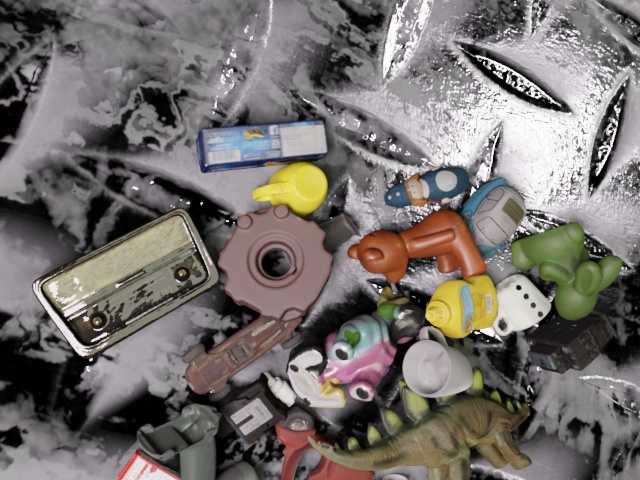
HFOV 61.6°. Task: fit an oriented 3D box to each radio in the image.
[{"bbox_3d":[-0.270,0.061,0.776,0.230,0.073,0.131,-30,96,-17],"label":"radio"}]

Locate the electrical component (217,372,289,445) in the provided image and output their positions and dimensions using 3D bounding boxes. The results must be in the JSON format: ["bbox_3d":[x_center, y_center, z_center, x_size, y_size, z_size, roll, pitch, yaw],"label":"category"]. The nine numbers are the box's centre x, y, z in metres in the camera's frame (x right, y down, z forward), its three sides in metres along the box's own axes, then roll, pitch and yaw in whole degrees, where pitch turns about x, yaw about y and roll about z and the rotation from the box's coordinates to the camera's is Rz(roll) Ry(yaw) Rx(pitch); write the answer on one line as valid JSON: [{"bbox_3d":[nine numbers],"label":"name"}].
[{"bbox_3d":[-0.114,0.262,0.806,0.119,0.048,0.074,-32,97,5],"label":"electrical component"}]

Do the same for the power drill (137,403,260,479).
[{"bbox_3d":[-0.192,0.346,0.739,0.232,0.086,0.207,-19,109,-35],"label":"power drill"}]

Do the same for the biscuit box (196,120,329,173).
[{"bbox_3d":[-0.092,-0.149,0.855,0.203,0.063,0.059,-8,90,-18],"label":"biscuit box"}]

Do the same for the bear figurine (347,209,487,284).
[{"bbox_3d":[0.156,0.027,0.897,0.196,0.120,0.131,-25,98,-16],"label":"bear figurine"}]

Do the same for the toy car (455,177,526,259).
[{"bbox_3d":[0.315,-0.040,0.962,0.109,0.103,0.161,46,76,-11],"label":"toy car"}]

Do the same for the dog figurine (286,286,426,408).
[{"bbox_3d":[0.068,0.164,0.872,0.219,0.192,0.108,-37,101,-51],"label":"dog figurine"}]

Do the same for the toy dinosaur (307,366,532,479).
[{"bbox_3d":[0.196,0.316,0.878,0.471,0.105,0.198,-6,70,-36],"label":"toy dinosaur"}]

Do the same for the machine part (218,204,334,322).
[{"bbox_3d":[-0.066,0.035,0.819,0.179,0.056,0.179,1,78,-3],"label":"machine part"}]

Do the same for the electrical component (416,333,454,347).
[{"bbox_3d":[0.198,0.179,0.932,0.063,0.021,0.094,26,34,10],"label":"electrical component"}]

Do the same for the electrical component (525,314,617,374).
[{"bbox_3d":[0.451,0.187,0.985,0.134,0.115,0.058,-31,95,-19],"label":"electrical component"}]

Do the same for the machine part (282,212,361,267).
[{"bbox_3d":[-0.002,-0.003,0.889,0.139,0.039,0.084,-24,89,-17],"label":"machine part"}]

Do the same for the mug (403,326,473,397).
[{"bbox_3d":[0.186,0.192,0.830,0.107,0.081,0.109,25,43,-44],"label":"mug"}]

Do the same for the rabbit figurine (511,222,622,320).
[{"bbox_3d":[0.458,0.057,0.970,0.121,0.159,0.170,-14,82,-28],"label":"rabbit figurine"}]

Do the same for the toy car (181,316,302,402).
[{"bbox_3d":[-0.115,0.165,0.833,0.202,0.053,0.089,-32,94,-17],"label":"toy car"}]

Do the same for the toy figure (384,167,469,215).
[{"bbox_3d":[0.187,-0.092,0.949,0.154,0.057,0.064,-15,53,-17],"label":"toy figure"}]

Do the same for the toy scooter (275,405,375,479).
[{"bbox_3d":[-0.006,0.357,0.844,0.184,0.075,0.135,33,77,-10],"label":"toy scooter"}]
